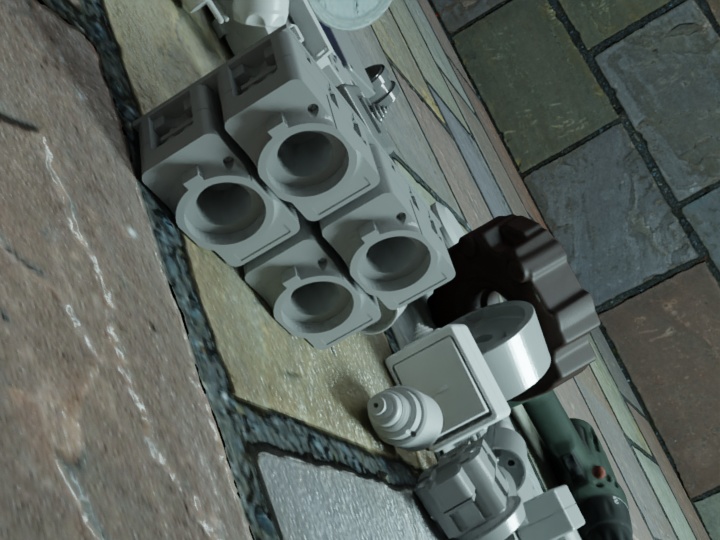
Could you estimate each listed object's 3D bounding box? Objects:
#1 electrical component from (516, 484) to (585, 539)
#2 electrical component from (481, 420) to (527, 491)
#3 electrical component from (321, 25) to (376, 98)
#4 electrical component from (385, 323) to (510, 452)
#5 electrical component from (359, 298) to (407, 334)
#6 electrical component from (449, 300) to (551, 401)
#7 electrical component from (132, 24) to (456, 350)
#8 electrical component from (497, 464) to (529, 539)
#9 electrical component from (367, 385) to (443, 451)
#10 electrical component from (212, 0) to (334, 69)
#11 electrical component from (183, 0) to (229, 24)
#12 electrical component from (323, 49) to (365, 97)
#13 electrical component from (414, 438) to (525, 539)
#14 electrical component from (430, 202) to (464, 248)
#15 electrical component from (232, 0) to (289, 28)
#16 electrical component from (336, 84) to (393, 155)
[{"bbox_3d":[0.172,0.233,0.940,0.076,0.047,0.066,64,14,16],"label":"electrical component"},{"bbox_3d":[0.121,0.158,0.919,0.043,0.043,0.081,59,14,-4],"label":"electrical component"},{"bbox_3d":[-0.039,-0.213,1.073,0.078,0.057,0.113,31,32,-63],"label":"electrical component"},{"bbox_3d":[0.064,0.084,0.827,0.096,0.062,0.061,63,14,11],"label":"electrical component"},{"bbox_3d":[0.000,0.000,0.809,0.079,0.043,0.077,57,14,-13],"label":"electrical component"},{"bbox_3d":[0.110,0.079,0.919,0.060,0.108,0.108,63,13,-14],"label":"electrical component"},{"bbox_3d":[-0.032,-0.037,0.638,0.186,0.105,0.060,48,19,-42],"label":"electrical component"},{"bbox_3d":[0.096,0.171,0.803,0.066,0.048,0.055,68,8,29],"label":"electrical component"},{"bbox_3d":[0.026,0.096,0.712,0.078,0.040,0.040,35,29,-60],"label":"electrical component"},{"bbox_3d":[-0.084,-0.209,0.887,0.063,0.079,0.121,-14,74,-53],"label":"electrical component"},{"bbox_3d":[-0.124,-0.221,0.813,0.079,0.044,0.077,58,14,-12],"label":"electrical component"},{"bbox_3d":[-0.039,-0.159,0.959,0.095,0.059,0.053,53,16,-29],"label":"electrical component"},{"bbox_3d":[0.076,0.156,0.735,0.057,0.058,0.078,57,13,-1],"label":"electrical component"},{"bbox_3d":[0.084,-0.028,1.149,0.080,0.051,0.080,55,15,-22],"label":"electrical component"},{"bbox_3d":[-0.074,-0.217,0.817,0.043,0.043,0.062,-74,171,-71],"label":"electrical component"},{"bbox_3d":[-0.021,-0.100,0.825,0.061,0.096,0.061,60,14,-2],"label":"electrical component"}]
